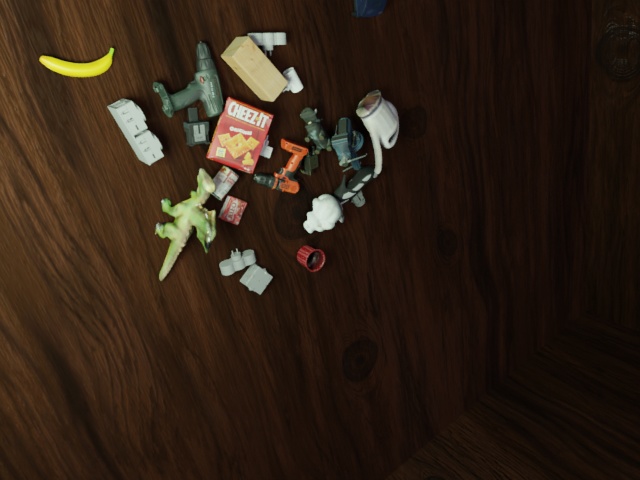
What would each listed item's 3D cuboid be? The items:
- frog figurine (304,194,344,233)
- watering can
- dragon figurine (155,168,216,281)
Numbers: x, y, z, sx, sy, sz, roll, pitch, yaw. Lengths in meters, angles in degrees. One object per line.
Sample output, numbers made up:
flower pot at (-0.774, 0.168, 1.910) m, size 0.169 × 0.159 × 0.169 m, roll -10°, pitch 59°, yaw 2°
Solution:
frog figurine at (0.006, -0.101, 2.012) m, size 0.160 × 0.121 × 0.138 m, roll -23°, pitch 85°, yaw -18°
watering can at (0.228, -0.441, 2.019) m, size 0.221 × 0.103 × 0.355 m, roll 47°, pitch 48°, yaw -30°
dragon figurine at (-0.417, -0.030, 1.648) m, size 0.122 × 0.244 × 0.408 m, roll 6°, pitch 99°, yaw -42°
